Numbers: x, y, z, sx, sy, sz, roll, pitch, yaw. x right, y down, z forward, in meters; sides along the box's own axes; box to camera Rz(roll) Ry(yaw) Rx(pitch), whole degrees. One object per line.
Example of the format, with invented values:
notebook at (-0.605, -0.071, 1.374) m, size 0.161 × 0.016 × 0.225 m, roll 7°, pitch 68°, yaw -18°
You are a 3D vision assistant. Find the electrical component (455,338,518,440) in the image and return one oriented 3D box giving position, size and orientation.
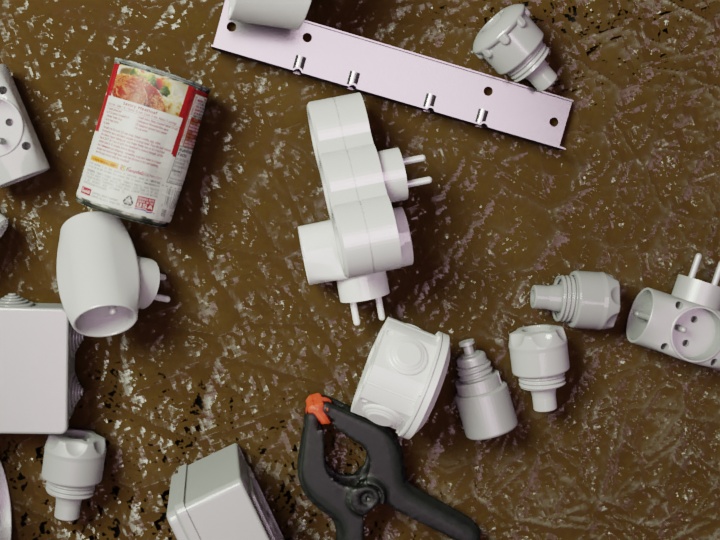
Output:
electrical component at (0.090, 0.090, 0.799) m, size 0.040 × 0.040 × 0.078 m, roll -17°, pitch 97°, yaw -4°

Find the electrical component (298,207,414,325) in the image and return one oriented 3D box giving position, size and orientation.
electrical component at (0.000, 0.000, 0.779) m, size 0.077 × 0.043 × 0.079 m, roll -11°, pitch 97°, yaw -4°

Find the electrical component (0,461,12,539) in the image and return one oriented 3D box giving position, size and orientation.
electrical component at (-0.279, 0.163, 0.743) m, size 0.064 × 0.099 × 0.099 m, roll 5°, pitch 95°, yaw 0°

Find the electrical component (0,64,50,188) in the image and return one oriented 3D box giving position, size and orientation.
electrical component at (-0.267, -0.092, 0.744) m, size 0.079 × 0.044 × 0.077 m, roll -22°, pitch 97°, yaw -3°

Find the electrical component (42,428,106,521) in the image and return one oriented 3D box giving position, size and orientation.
electrical component at (-0.207, 0.148, 0.774) m, size 0.043 × 0.043 × 0.062 m, roll 8°, pitch 96°, yaw -6°

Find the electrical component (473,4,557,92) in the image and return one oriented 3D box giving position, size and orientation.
electrical component at (0.116, -0.156, 0.775) m, size 0.062 × 0.048 × 0.048 m, roll 44°, pitch 90°, yaw -15°

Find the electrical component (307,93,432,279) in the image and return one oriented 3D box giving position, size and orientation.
electrical component at (0.012, -0.063, 0.745) m, size 0.074 × 0.052 × 0.138 m, roll -11°, pitch 62°, yaw -4°

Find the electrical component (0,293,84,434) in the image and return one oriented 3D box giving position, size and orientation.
electrical component at (-0.247, 0.067, 0.759) m, size 0.100 × 0.048 × 0.099 m, roll 2°, pitch 96°, yaw -6°

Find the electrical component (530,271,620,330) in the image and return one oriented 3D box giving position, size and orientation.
electrical component at (0.158, 0.022, 0.797) m, size 0.062 × 0.043 × 0.043 m, roll 4°, pitch 95°, yaw -5°

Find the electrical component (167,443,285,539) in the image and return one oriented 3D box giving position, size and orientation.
electrical component at (-0.087, 0.190, 0.758) m, size 0.056 × 0.109 × 0.108 m, roll -25°, pitch 98°, yaw -5°

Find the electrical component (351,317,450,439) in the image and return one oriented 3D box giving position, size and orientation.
electrical component at (0.030, 0.077, 0.773) m, size 0.051 × 0.080 × 0.080 m, roll 22°, pitch 93°, yaw -2°

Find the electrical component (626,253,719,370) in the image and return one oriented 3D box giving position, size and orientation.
electrical component at (0.250, 0.028, 0.806) m, size 0.077 × 0.044 × 0.079 m, roll 17°, pitch 94°, yaw -7°

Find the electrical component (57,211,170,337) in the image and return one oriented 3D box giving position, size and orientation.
electrical component at (-0.168, 0.006, 0.756) m, size 0.079 × 0.077 × 0.043 m, roll 15°, pitch 138°, yaw -42°

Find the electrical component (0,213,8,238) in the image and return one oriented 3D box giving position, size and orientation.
electrical component at (-0.316, -0.004, 0.744) m, size 0.074 × 0.052 × 0.138 m, roll 39°, pitch 91°, yaw -8°

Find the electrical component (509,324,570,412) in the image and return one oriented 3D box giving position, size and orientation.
electrical component at (0.135, 0.074, 0.800) m, size 0.043 × 0.043 × 0.062 m, roll -9°, pitch 98°, yaw -5°

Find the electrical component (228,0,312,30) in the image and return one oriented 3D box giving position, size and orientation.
electrical component at (-0.048, -0.214, 0.724) m, size 0.060 × 0.108 × 0.108 m, roll 12°, pitch 94°, yaw -13°
